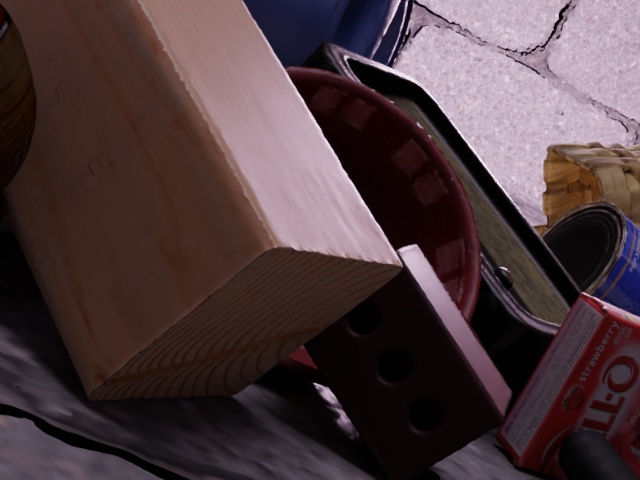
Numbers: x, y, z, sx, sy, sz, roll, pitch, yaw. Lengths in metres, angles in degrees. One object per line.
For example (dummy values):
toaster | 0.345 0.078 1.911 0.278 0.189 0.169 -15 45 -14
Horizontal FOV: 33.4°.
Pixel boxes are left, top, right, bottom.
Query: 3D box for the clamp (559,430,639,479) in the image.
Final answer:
clamp | 0.151 0.133 0.421 0.120 0.039 0.171 22 14 8

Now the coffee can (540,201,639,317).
coffee can | 0.228 0.053 0.790 0.140 0.103 0.103 38 5 -21

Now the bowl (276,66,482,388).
bowl | -0.003 0.001 0.509 0.162 0.162 0.055 24 -33 -19

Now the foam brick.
foam brick | 0.034 0.047 0.428 0.078 0.053 0.051 57 14 6

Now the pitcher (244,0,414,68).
pitcher | -0.058 -0.189 0.753 0.243 0.145 0.149 27 16 21

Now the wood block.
wood block | -0.070 -0.051 0.404 0.090 0.090 0.206 11 44 -59

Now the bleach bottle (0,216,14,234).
bleach bottle | -0.121 -0.034 0.511 0.103 0.068 0.250 37 11 35

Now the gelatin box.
gelatin box | 0.140 0.080 0.527 0.073 0.089 0.030 23 12 -23
